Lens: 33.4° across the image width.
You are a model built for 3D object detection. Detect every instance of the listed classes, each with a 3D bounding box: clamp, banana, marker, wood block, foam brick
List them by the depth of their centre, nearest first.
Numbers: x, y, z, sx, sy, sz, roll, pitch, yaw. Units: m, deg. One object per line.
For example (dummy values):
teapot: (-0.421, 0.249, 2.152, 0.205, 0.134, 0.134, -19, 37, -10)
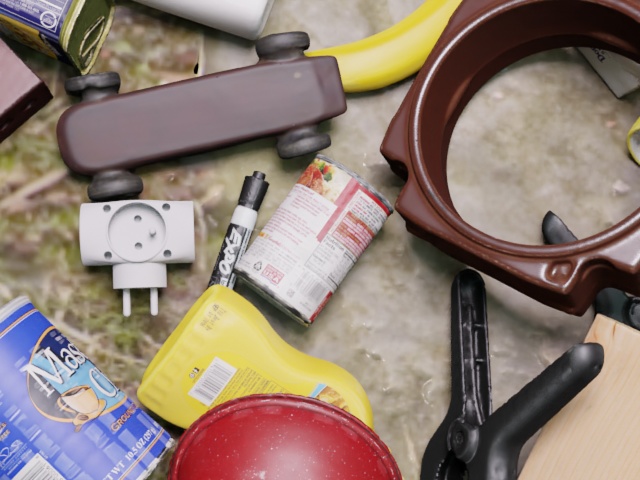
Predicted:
wood block: (0.197, 0.167, 0.711, 0.090, 0.091, 0.206, 21, 95, -37)
clamp: (0.114, 0.134, 0.717, 0.036, 0.165, 0.210, 13, 94, -24)
foam brick: (-0.233, -0.097, 0.733, 0.078, 0.053, 0.051, -43, 91, -7)
marker: (-0.062, 0.008, 0.761, 0.020, 0.020, 0.121, 19, 84, -5)
clamp: (0.242, 0.044, 0.778, 0.120, 0.039, 0.171, -18, 94, 11)
banana: (0.064, -0.158, 0.779, 0.197, 0.037, 0.069, -28, 91, -8)

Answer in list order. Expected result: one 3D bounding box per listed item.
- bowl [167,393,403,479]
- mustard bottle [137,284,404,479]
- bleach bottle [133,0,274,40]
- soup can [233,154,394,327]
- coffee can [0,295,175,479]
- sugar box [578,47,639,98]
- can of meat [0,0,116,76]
bowl: (-0.026, 0.181, 0.696, 0.162, 0.055, 0.162, 3, 116, 5)
mustard bottle: (-0.022, 0.120, 0.731, 0.191, 0.058, 0.096, 36, 103, -9)
bleach bottle: (-0.146, -0.228, 0.749, 0.251, 0.068, 0.102, 20, 80, -2)
soup can: (-0.005, 0.001, 0.744, 0.068, 0.068, 0.102, 36, 83, -3)
coffee can: (-0.180, 0.121, 0.698, 0.140, 0.103, 0.102, 44, 82, -2)
sugar box: (0.268, -0.197, 0.800, 0.176, 0.048, 0.093, -39, 90, -9)
can of meat: (-0.191, -0.160, 0.719, 0.084, 0.102, 0.057, 24, 85, -2)
